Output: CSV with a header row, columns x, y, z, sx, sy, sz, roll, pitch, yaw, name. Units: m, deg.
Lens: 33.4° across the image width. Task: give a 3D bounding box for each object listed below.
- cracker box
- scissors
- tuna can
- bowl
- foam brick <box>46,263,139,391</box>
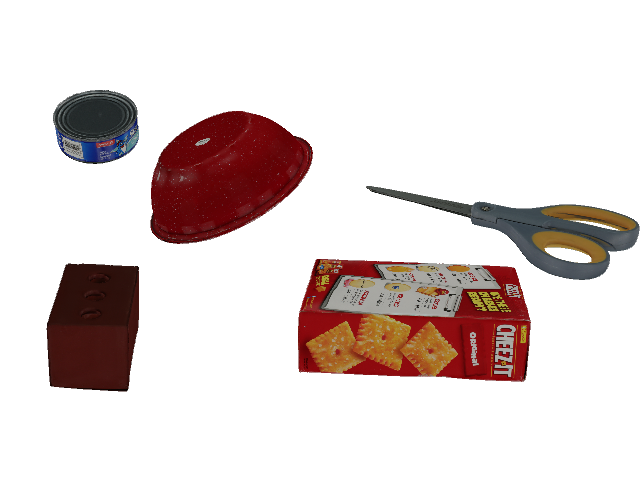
x,y,z,sx,sy,sz,roll,pitch,yaw,name
0.091,0.077,1.060,0.214,0.072,0.164,3,17,5,cracker box
0.123,-0.008,0.760,0.202,0.016,0.096,6,30,13,scissors
-0.231,-0.118,1.105,0.086,0.034,0.086,1,43,-1,tuna can
-0.091,-0.067,0.945,0.162,0.055,0.162,-21,29,12,bowl
-0.152,0.057,0.720,0.053,0.051,0.078,3,29,-6,foam brick
